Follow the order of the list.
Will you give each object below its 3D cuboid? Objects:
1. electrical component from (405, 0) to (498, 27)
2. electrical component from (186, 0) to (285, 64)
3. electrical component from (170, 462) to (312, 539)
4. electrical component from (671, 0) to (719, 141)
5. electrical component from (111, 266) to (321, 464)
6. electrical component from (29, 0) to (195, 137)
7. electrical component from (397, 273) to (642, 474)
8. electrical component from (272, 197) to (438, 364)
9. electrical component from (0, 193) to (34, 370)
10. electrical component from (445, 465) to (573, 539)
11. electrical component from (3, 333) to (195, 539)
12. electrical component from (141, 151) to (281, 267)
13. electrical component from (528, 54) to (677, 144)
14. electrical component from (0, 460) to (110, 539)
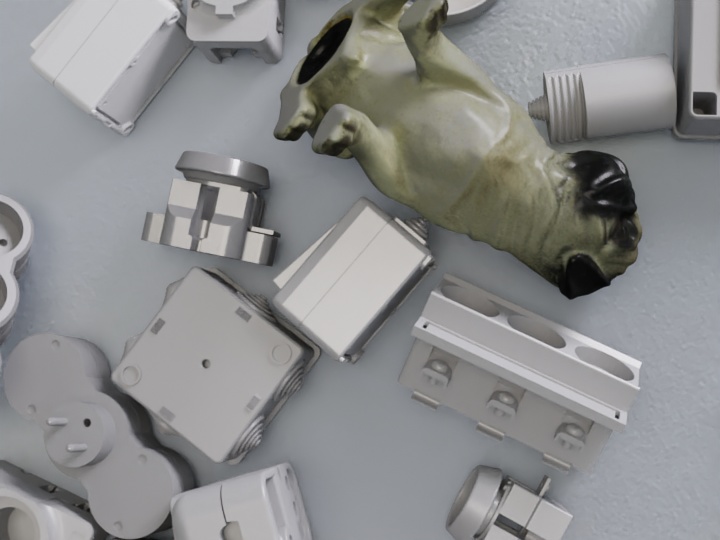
[{"bbox_3d":[0.048,-0.198,0.650,0.099,0.064,0.099,0,98,2],"label":"electrical component"},{"bbox_3d":[-0.075,-0.177,0.654,0.050,0.056,0.089,2,85,7],"label":"electrical component"},{"bbox_3d":[-0.067,0.143,0.602,0.059,0.095,0.053,-17,83,5],"label":"electrical component"},{"bbox_3d":[0.238,-0.130,0.613,0.109,0.056,0.108,2,84,7],"label":"electrical component"},{"bbox_3d":[-0.086,0.056,0.636,0.100,0.048,0.099,37,89,9],"label":"electrical component"},{"bbox_3d":[-0.147,-0.141,0.656,0.061,0.062,0.096,38,90,9],"label":"electrical component"},{"bbox_3d":[0.088,0.059,0.607,0.121,0.079,0.063,25,110,8],"label":"electrical component"},{"bbox_3d":[0.000,0.000,0.625,0.061,0.062,0.096,41,90,9],"label":"electrical component"},{"bbox_3d":[-0.236,0.028,0.647,0.052,0.073,0.138,14,59,-17],"label":"electrical component"},{"bbox_3d":[0.083,0.142,0.610,0.055,0.048,0.066,29,88,1],"label":"electrical component"},{"bbox_3d":[-0.158,0.095,0.623,0.052,0.074,0.138,-41,77,3],"label":"electrical component"},{"bbox_3d":[-0.085,-0.038,0.642,0.078,0.058,0.057,11,89,8],"label":"electrical component"},{"bbox_3d":[0.139,-0.099,0.628,0.081,0.043,0.043,-7,84,6],"label":"electrical component"},{"bbox_3d":[-0.199,0.153,0.636,0.089,0.056,0.050,23,87,8],"label":"electrical component"}]
